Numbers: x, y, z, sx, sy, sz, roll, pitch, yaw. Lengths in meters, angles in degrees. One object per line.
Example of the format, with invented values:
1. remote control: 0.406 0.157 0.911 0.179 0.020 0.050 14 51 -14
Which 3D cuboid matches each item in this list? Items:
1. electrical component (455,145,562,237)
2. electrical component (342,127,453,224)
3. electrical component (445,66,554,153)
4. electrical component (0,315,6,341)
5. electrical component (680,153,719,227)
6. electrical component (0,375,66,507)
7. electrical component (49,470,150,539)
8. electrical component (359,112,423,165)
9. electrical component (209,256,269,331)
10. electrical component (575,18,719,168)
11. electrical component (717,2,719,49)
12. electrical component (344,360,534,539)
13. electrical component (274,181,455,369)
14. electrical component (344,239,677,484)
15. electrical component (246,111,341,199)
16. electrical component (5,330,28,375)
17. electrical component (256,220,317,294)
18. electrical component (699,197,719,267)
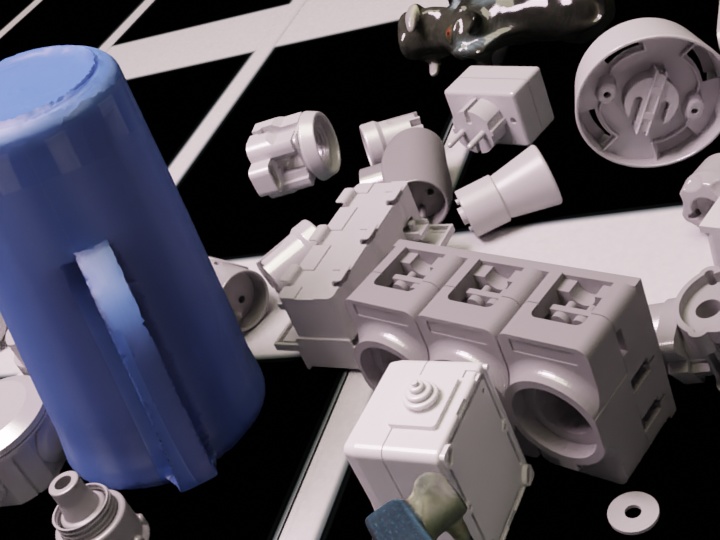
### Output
1. electrical component: 0.097 -0.050 0.723 0.065 0.044 0.044 -26 32 6
2. electrical component: 0.025 -0.062 0.783 0.079 0.043 0.077 -16 33 13
3. electrical component: 0.095 -0.114 0.808 0.066 0.047 0.076 11 46 42
4. electrical component: -0.306 0.038 0.854 0.066 0.048 0.055 -28 25 -5
5. electrical component: 0.222 -0.052 0.641 0.043 0.043 0.062 15 48 45
6. electrical component: -0.230 0.110 0.693 0.080 0.051 0.080 -17 33 12
7. electrical component: -0.148 0.137 0.592 0.048 0.062 0.048 -17 33 11
8. electrical component: 0.027 -0.101 0.843 0.046 0.040 0.040 -18 33 -1
9. electrical component: -0.117 0.010 0.745 0.077 0.079 0.044 15 89 45
10. electrical component: 0.189 -0.115 0.703 0.099 0.099 0.064 -16 27 13
11. electrical component: 0.280 -0.157 0.723 0.057 0.078 0.113 -9 35 28
12. electrical component: 0.034 0.087 0.514 0.061 0.096 0.061 -2 39 33
13. electrical component: 0.000 0.000 0.692 0.079 0.063 0.121 0 40 33
14. electrical component: 0.073 0.046 0.554 0.150 0.089 0.061 11 46 42
15. electrical component: -0.052 -0.096 0.869 0.057 0.058 0.078 -14 34 21
16. electrical component: -0.210 0.058 0.729 0.043 0.081 0.043 -17 33 12
17. electrical component: -0.044 -0.006 0.753 0.046 0.040 0.040 -39 35 -12
18. electrical component: 0.279 -0.051 0.586 0.105 0.060 0.186 11 46 42
